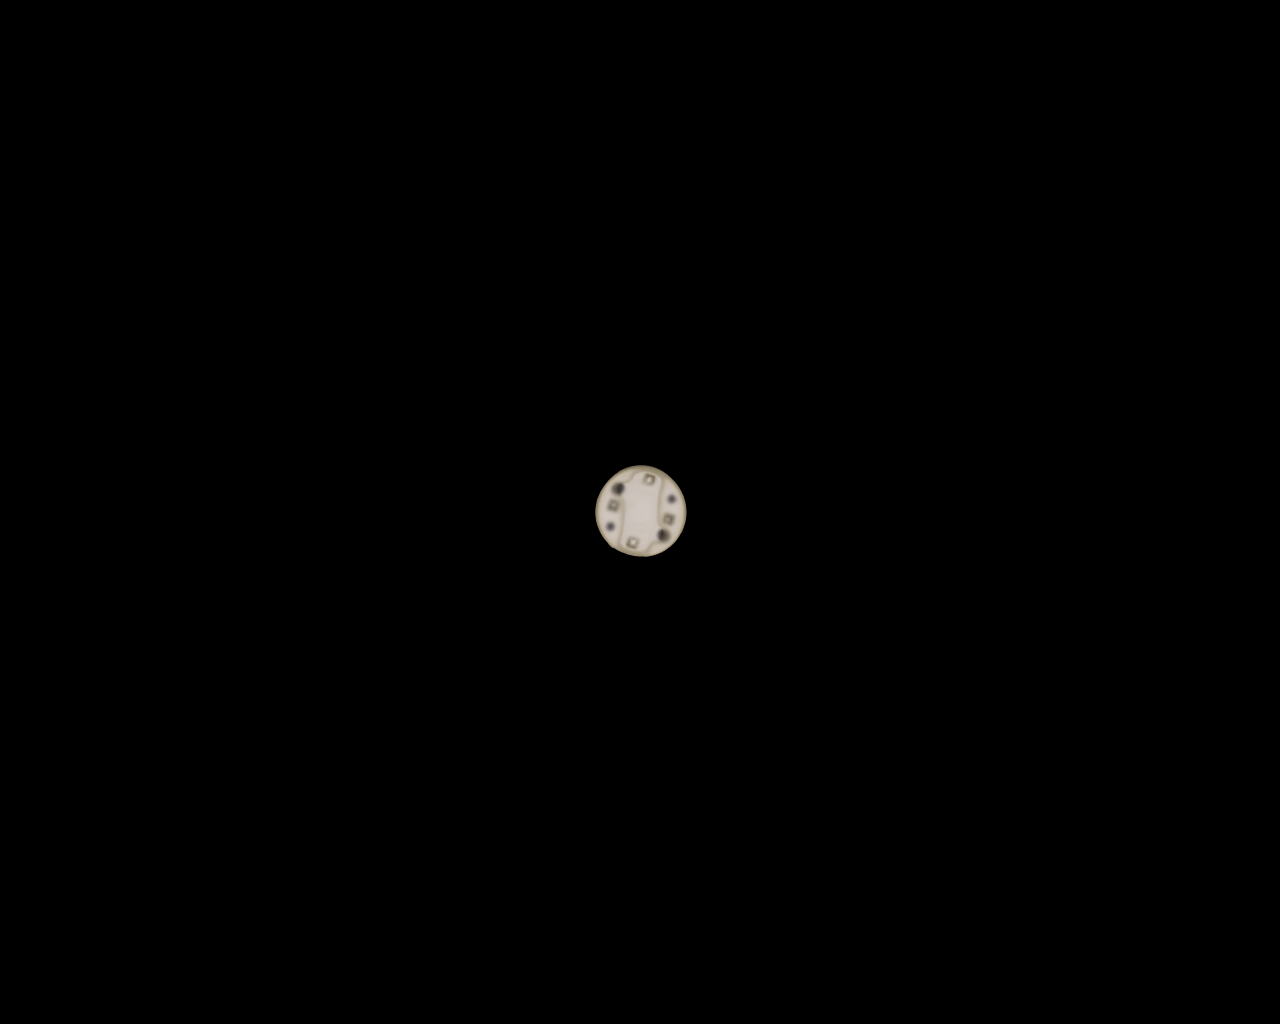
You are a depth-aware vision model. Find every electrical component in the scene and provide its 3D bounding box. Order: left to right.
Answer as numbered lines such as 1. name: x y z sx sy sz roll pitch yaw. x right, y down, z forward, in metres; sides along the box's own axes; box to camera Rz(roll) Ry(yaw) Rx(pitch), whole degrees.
1. electrical component: 0.001 -0.003 0.650 0.055 0.055 0.047 0 8 0
